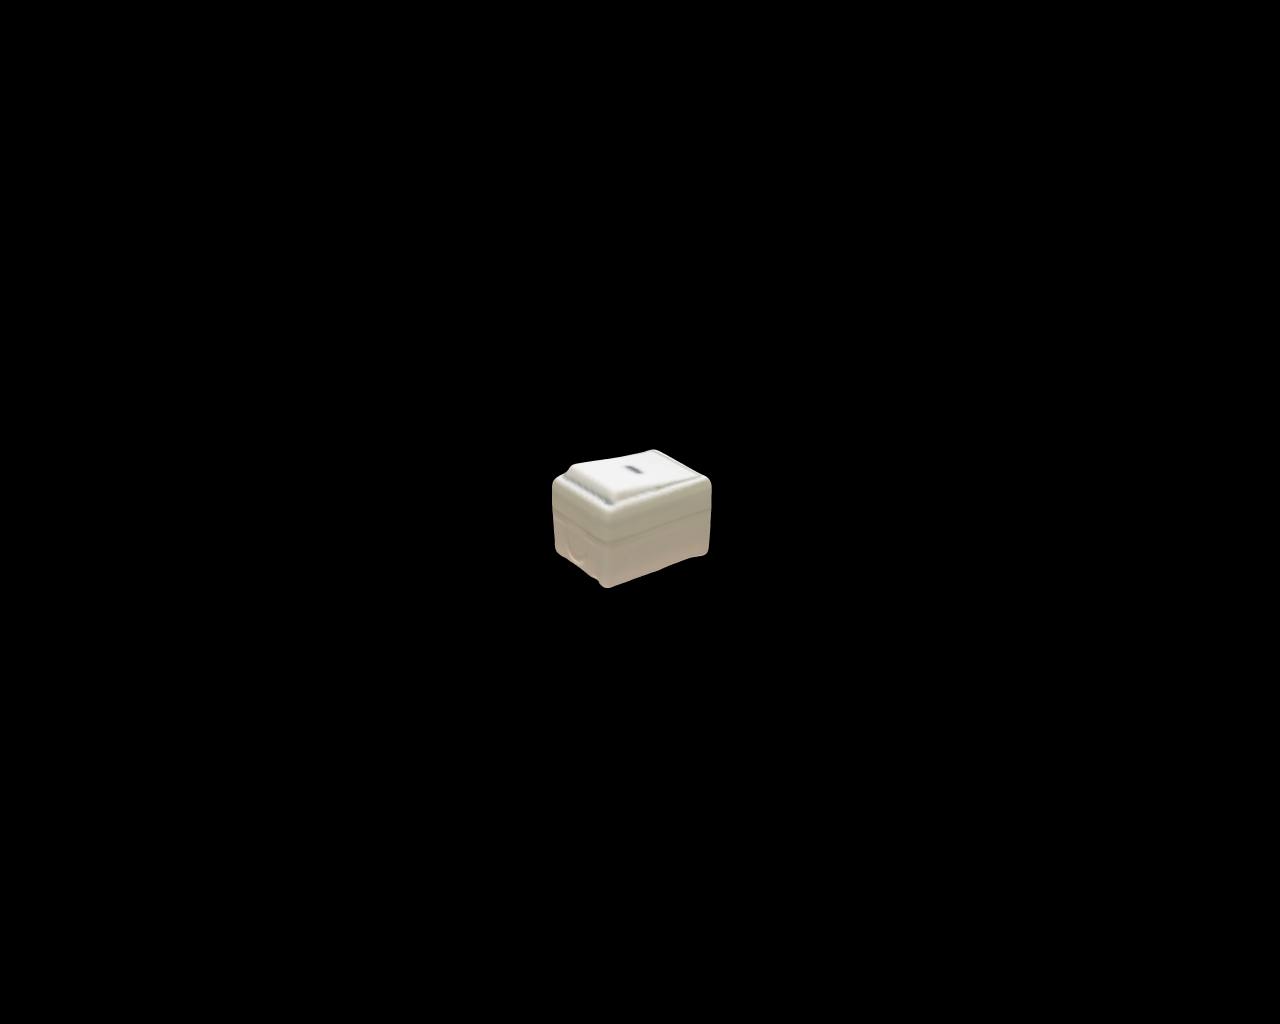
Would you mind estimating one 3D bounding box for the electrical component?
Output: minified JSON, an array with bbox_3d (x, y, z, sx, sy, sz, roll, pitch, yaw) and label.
[{"bbox_3d":[0.001,-0.003,0.650,0.096,0.061,0.062,-18,32,-31],"label":"electrical component"}]
